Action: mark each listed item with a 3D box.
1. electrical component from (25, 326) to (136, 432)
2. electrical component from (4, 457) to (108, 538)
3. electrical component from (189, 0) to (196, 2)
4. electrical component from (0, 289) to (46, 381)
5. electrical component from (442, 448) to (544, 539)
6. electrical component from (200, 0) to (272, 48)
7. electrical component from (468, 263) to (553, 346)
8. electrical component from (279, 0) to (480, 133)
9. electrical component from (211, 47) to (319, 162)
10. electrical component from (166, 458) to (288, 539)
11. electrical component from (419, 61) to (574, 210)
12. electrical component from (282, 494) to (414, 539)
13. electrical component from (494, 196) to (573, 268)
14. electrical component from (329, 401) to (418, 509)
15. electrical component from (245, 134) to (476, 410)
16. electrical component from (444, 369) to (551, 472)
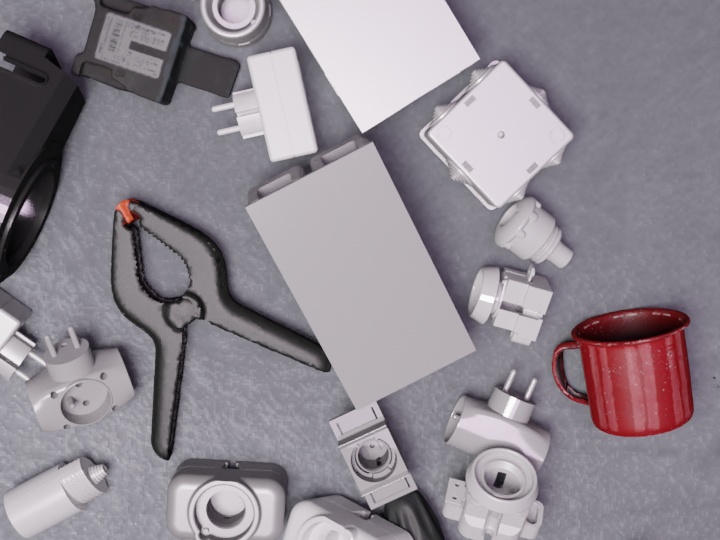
[{"bbox_3d":[-0.228,0.081,0.856,0.077,0.044,0.079,-21,121,-15],"label":"electrical component"},{"bbox_3d":[-0.245,0.182,0.884,0.081,0.043,0.043,-28,96,2],"label":"electrical component"},{"bbox_3d":[-0.156,-0.242,0.823,0.066,0.076,0.047,15,96,-3],"label":"electrical component"},{"bbox_3d":[-0.288,0.063,0.869,0.077,0.047,0.065,37,95,-10],"label":"electrical component"},{"bbox_3d":[0.109,0.178,0.852,0.078,0.058,0.057,13,134,5],"label":"electrical component"},{"bbox_3d":[-0.098,-0.204,0.843,0.055,0.047,0.055,0,96,-1],"label":"electrical component"},{"bbox_3d":[0.120,0.025,0.872,0.055,0.048,0.066,15,108,-5],"label":"electrical component"},{"bbox_3d":[-0.003,-0.213,0.837,0.105,0.060,0.186,-32,96,2],"label":"electrical component"},{"bbox_3d":[-0.079,-0.126,0.852,0.076,0.047,0.083,-13,96,0],"label":"electrical component"},{"bbox_3d":[-0.108,0.190,0.879,0.095,0.059,0.053,4,96,-1],"label":"electrical component"},{"bbox_3d":[0.109,-0.107,0.857,0.100,0.048,0.099,-44,95,3],"label":"electrical component"},{"bbox_3d":[-0.013,0.223,0.863,0.095,0.059,0.053,21,97,33],"label":"electrical component"},{"bbox_3d":[0.144,-0.026,0.870,0.062,0.048,0.048,36,94,-11],"label":"electrical component"},{"bbox_3d":[0.011,0.146,0.875,0.042,0.064,0.081,-24,96,3],"label":"electrical component"},{"bbox_3d":[0.000,0.000,0.844,0.105,0.060,0.186,-27,108,2],"label":"electrical component"},{"bbox_3d":[0.120,0.121,0.884,0.077,0.044,0.079,23,95,-3],"label":"electrical component"}]
